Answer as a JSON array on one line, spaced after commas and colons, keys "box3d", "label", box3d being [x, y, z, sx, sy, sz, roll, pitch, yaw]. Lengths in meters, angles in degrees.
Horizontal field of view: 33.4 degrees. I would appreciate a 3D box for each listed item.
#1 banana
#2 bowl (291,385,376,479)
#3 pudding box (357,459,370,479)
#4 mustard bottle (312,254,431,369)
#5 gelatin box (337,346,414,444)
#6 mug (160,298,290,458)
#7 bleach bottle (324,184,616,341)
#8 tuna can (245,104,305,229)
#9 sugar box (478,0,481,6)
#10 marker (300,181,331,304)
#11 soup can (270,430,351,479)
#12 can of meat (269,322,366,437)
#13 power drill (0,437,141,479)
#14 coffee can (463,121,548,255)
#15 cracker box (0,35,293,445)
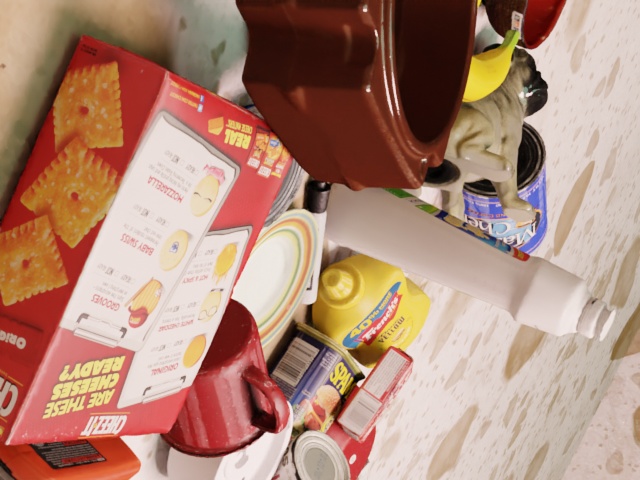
[{"box3d": [0.112, -0.148, 0.860, 0.197, 0.037, 0.069, -4, 99, -62], "label": "banana"}, {"box3d": [0.010, 0.212, 1.083, 0.161, 0.055, 0.162, -45, 149, -37], "label": "bowl"}, {"box3d": [0.009, 0.297, 1.181, 0.113, 0.039, 0.090, -39, 146, -39], "label": "pudding box"}, {"box3d": [0.041, 0.060, 0.994, 0.096, 0.058, 0.191, -46, 153, 1], "label": "mustard bottle"}, {"box3d": [0.054, 0.146, 1.003, 0.089, 0.030, 0.073, -53, 168, -10], "label": "gelatin box"}, {"box3d": [-0.070, 0.097, 0.751, 0.093, 0.117, 0.081, -41, 142, -32], "label": "mug"}, {"box3d": [0.125, 0.018, 0.890, 0.102, 0.251, 0.068, 5, 108, -64], "label": "bleach bottle"}, {"box3d": [-0.045, -0.052, 0.752, 0.086, 0.034, 0.086, -44, 148, -37], "label": "tuna can"}, {"box3d": [0.100, -0.206, 0.877, 0.093, 0.048, 0.176, 10, 105, -64], "label": "sugar box"}, {"box3d": [-0.006, 0.001, 0.895, 0.020, 0.020, 0.121, -36, 143, -46], "label": "marker"}, {"box3d": [-0.031, 0.216, 0.933, 0.102, 0.068, 0.068, -36, 173, 35], "label": "soup can"}, {"box3d": [-0.011, 0.134, 0.968, 0.084, 0.057, 0.102, -56, 154, -13], "label": "can of meat"}, {"box3d": [-0.187, 0.198, 0.650, 0.188, 0.057, 0.184, -58, 158, 8], "label": "power drill"}, {"box3d": [0.188, -0.050, 1.128, 0.102, 0.103, 0.140, -55, 153, -20], "label": "coffee can"}, {"box3d": [-0.113, 0.007, 0.631, 0.214, 0.072, 0.164, -65, 155, 4], "label": "cracker box"}]
